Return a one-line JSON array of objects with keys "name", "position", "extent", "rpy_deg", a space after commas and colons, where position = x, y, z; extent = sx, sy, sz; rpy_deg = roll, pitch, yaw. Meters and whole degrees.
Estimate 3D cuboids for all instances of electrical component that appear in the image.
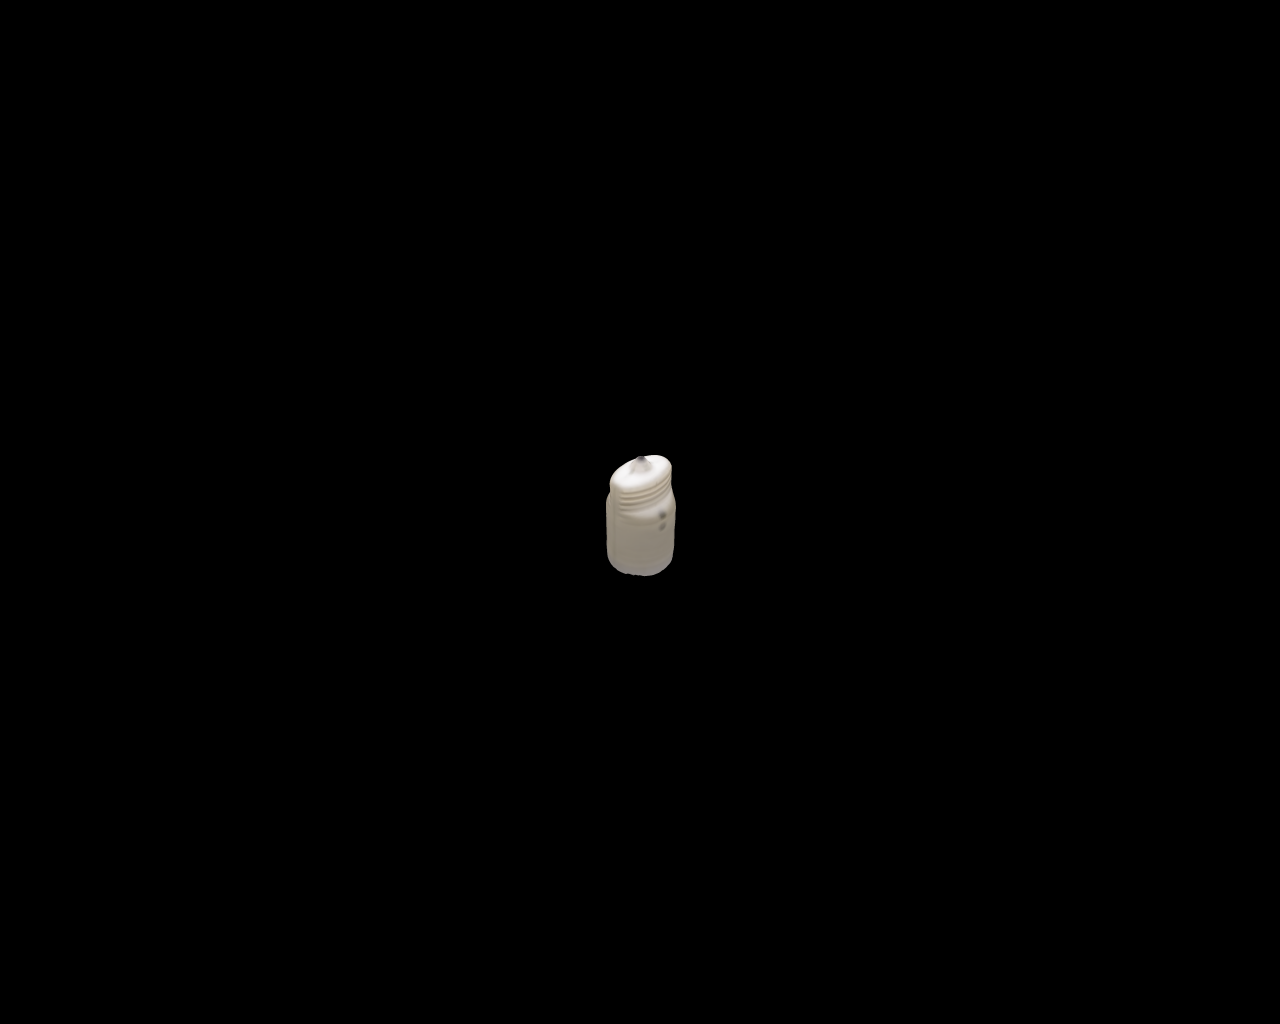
[{"name": "electrical component", "position": [0.001, -0.003, 0.650], "extent": [0.043, 0.080, 0.043], "rpy_deg": [0, 40, 0]}]
